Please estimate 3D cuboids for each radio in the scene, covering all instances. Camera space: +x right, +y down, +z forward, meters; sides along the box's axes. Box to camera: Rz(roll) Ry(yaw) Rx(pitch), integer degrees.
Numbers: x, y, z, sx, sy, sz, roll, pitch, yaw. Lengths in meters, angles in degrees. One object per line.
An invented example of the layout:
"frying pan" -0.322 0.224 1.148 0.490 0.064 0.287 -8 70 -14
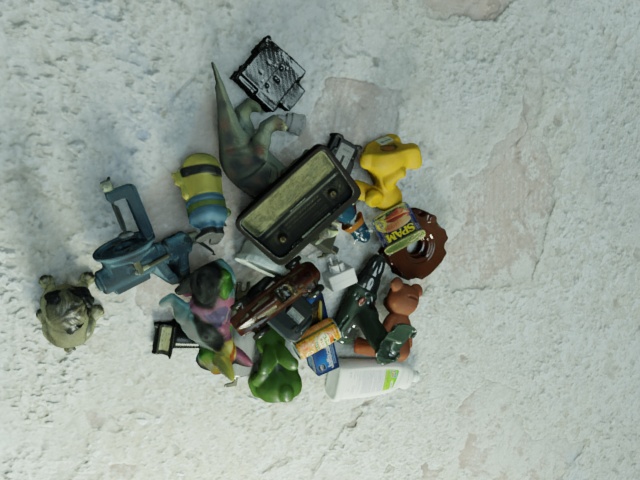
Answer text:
"radio" -0.041 -0.066 1.043 0.229 0.073 0.131 -41 104 4

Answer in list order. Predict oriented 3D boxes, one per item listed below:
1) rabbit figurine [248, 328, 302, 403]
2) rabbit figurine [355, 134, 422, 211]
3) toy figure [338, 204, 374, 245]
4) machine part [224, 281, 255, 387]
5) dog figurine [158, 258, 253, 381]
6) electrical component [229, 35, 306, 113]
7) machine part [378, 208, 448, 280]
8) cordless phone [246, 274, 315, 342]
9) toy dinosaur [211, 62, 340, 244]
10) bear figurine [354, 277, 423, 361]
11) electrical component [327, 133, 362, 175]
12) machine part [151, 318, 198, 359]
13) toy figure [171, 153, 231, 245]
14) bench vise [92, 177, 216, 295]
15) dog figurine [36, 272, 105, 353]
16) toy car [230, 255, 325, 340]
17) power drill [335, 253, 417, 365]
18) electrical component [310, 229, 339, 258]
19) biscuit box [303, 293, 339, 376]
"rabbit figurine" -0.109 0.269 1.196 0.121 0.159 0.170 -13 91 -10
"rabbit figurine" 0.150 -0.132 1.221 0.162 0.122 0.173 -33 136 -27
"toy figure" 0.066 -0.054 1.234 0.154 0.064 0.058 48 43 -29
"machine part" -0.178 0.208 1.178 0.079 0.079 0.243 3 100 -24
"dog figurine" -0.204 0.170 1.085 0.191 0.108 0.219 -38 87 24
"electrical component" -0.098 -0.329 1.102 0.134 0.058 0.115 38 87 -25
"machine part" 0.232 0.013 1.322 0.179 0.056 0.179 -6 106 -22
"cordless phone" -0.089 0.148 1.166 0.146 0.184 0.089 43 76 0
"toy dinosaur" -0.124 -0.151 1.105 0.404 0.131 0.192 41 84 -19
"bear figurine" 0.173 0.193 1.315 0.120 0.132 0.195 16 76 -39
"electrical component" 0.034 -0.172 1.200 0.075 0.048 0.119 29 88 -25
"machine part" -0.288 0.212 1.155 0.139 0.039 0.084 4 92 -22
"toy figure" -0.224 -0.084 1.056 0.089 0.082 0.180 -22 69 10
"bench vise" -0.345 -0.011 1.037 0.224 0.129 0.240 -24 114 -20
"dog figurine" -0.462 0.153 0.982 0.121 0.191 0.172 -14 109 -20
"toy car" -0.083 0.112 1.053 0.202 0.053 0.089 -35 90 -19
"power drill" 0.126 0.166 1.229 0.086 0.208 0.232 23 103 -44
"electrical component" -0.001 -0.004 1.227 0.102 0.045 0.078 28 61 -28
"biscuit box" -0.010 0.214 1.260 0.063 0.059 0.202 -19 109 -18
